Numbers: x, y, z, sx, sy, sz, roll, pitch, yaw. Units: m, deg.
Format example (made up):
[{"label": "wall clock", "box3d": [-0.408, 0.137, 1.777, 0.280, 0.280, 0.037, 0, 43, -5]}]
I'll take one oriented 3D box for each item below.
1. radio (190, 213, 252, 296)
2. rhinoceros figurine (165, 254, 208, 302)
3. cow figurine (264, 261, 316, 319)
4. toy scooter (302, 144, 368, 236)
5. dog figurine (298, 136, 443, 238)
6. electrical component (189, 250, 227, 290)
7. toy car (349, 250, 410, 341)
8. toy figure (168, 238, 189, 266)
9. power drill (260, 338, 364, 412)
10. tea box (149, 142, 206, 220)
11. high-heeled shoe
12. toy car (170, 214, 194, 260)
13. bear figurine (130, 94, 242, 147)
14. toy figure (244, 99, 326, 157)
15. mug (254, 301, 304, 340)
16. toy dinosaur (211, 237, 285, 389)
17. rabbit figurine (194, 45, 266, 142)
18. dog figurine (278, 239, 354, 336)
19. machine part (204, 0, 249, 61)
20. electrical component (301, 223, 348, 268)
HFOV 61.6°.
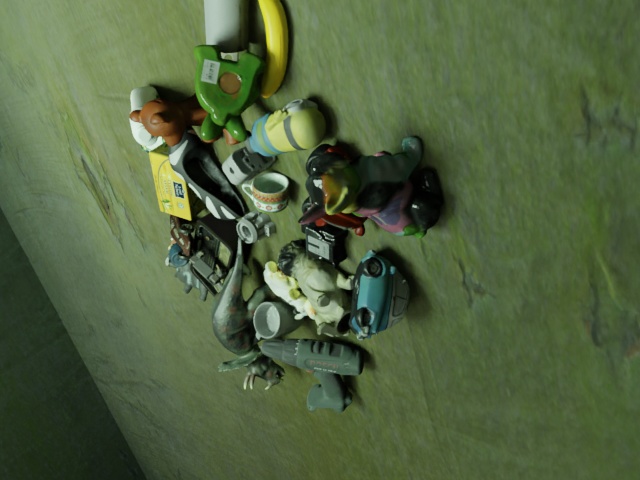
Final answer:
[{"label": "radio", "box3d": [-0.252, 0.038, 1.342, 0.131, 0.073, 0.229, 42, 139, 16]}, {"label": "rhinoceros figurine", "box3d": [-0.358, 0.093, 1.494, 0.191, 0.073, 0.111, 26, 134, 31]}, {"label": "cow figurine", "box3d": [-0.060, 0.121, 1.207, 0.167, 0.068, 0.098, 49, 147, 13]}, {"label": "toy scooter", "box3d": [0.035, -0.077, 0.962, 0.135, 0.075, 0.183, 37, 142, 22]}, {"label": "dog figurine", "box3d": [0.074, -0.059, 0.820, 0.108, 0.219, 0.191, -12, 107, 53]}, {"label": "electrical component", "box3d": [-0.265, 0.070, 1.290, 0.102, 0.045, 0.078, 37, 168, 26]}, {"label": "toy car", "box3d": [0.112, 0.104, 0.979, 0.103, 0.161, 0.109, 8, 156, -4]}, {"label": "toy figure", "box3d": [-0.369, 0.022, 1.435, 0.064, 0.058, 0.155, 61, -178, -25]}, {"label": "power drill", "box3d": [-0.010, 0.303, 1.233, 0.232, 0.086, 0.207, 0, 124, 13]}, {"label": "tea box", "box3d": [-0.341, -0.141, 1.293, 0.098, 0.068, 0.169, 16, 129, 20]}, {"label": "high-heeled shoe", "box3d": [-0.245, -0.149, 1.182, 0.145, 0.086, 0.248, 22, 142, 28]}, {"label": "toy car", "box3d": [-0.351, -0.023, 1.354, 0.202, 0.053, 0.089, -124, 41, -56]}, {"label": "bear figurine", "box3d": [-0.260, -0.228, 1.061, 0.120, 0.196, 0.131, 12, 126, 37]}, {"label": "toy figure", "box3d": [-0.063, -0.195, 0.975, 0.180, 0.082, 0.089, -15, 117, 45]}, {"label": "mug", "box3d": [-0.094, 0.193, 1.249, 0.081, 0.107, 0.109, 46, 115, 32]}, {"label": "toy dinosaur", "box3d": [-0.194, 0.192, 1.280, 0.131, 0.192, 0.404, 13, 138, 34]}, {"label": "rabbit figurine", "box3d": [-0.162, -0.258, 0.971, 0.170, 0.121, 0.159, -138, 49, -78]}, {"label": "dog figurine", "box3d": [-0.007, 0.102, 1.134, 0.191, 0.121, 0.172, 36, 138, 45]}, {"label": "machine part", "box3d": [-0.160, -0.414, 0.916, 0.079, 0.079, 0.243, 32, 137, 27]}, {"label": "electrical component", "box3d": [-0.002, -0.003, 1.076, 0.119, 0.048, 0.074, 27, 133, 29]}]
